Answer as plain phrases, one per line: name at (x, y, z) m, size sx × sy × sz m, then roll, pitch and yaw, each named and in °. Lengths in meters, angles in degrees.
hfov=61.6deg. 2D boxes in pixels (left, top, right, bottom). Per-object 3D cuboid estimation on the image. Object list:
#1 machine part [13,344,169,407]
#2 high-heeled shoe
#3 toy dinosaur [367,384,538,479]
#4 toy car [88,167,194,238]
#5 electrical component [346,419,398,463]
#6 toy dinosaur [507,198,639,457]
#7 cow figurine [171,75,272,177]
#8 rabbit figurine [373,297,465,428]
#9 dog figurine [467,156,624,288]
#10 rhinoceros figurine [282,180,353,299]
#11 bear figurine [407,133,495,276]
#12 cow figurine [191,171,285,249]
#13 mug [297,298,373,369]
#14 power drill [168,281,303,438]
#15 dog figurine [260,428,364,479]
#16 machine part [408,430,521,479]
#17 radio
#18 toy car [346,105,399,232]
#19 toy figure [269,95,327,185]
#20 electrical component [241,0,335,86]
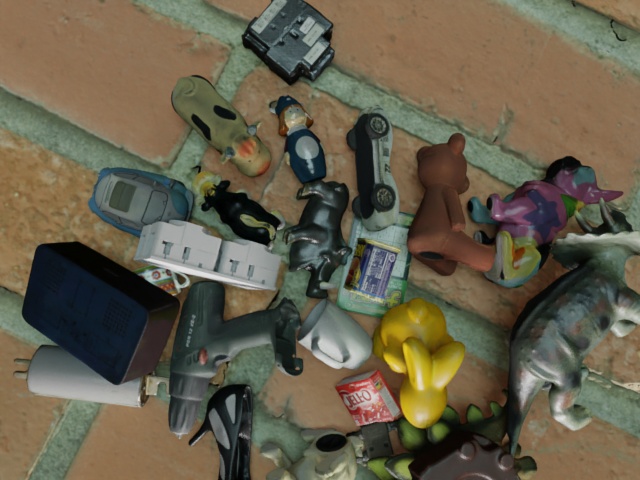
machine part at (-0.348, 0.208, 0.826) m, size 0.243 × 0.079 × 0.079 m, roll 7°, pitch 87°, yaw -1°
high-heeled shoe at (-0.105, 0.346, 0.811) m, size 0.145 × 0.086 × 0.249 m, roll -42°, pitch 72°, yaw 12°
toy dinosaur at (0.167, 0.387, 0.818) m, size 0.198 × 0.105 × 0.471 m, roll 38°, pitch 79°, yaw -1°
toy car at (-0.284, -0.062, 0.832) m, size 0.162 × 0.103 × 0.109 m, roll 21°, pitch 85°, yaw -3°
electrical component at (0.092, 0.322, 0.863) m, size 0.094 × 0.021 × 0.063 m, roll -15°, pitch 88°, yaw -4°
toy dinosaur at (0.346, 0.122, 0.757) m, size 0.192 × 0.131 × 0.405 m, roll 41°, pitch 88°, yaw -4°
cow figurine at (-0.150, -0.176, 0.831) m, size 0.085 × 0.127 × 0.195 m, roll -44°, pitch 87°, yaw -1°
rabbit figurine at (0.154, 0.182, 0.788) m, size 0.122 × 0.162 × 0.173 m, roll 6°, pitch 61°, yaw -8°
dog figurine at (0.363, -0.031, 0.854) m, size 0.219 × 0.108 × 0.191 m, roll -10°, pitch 86°, yaw -5°
rhinoceros figurine at (-0.002, -0.003, 0.858) m, size 0.112 × 0.073 × 0.190 m, roll 11°, pitch 84°, yaw -12°
bear figurine at (0.202, -0.056, 0.846) m, size 0.132 × 0.120 × 0.196 m, roll 26°, pitch 66°, yaw -26°
cow figurine at (-0.136, -0.049, 0.839) m, size 0.167 × 0.098 × 0.068 m, roll 34°, pitch 92°, yaw 0°
mug at (0.029, 0.156, 0.831) m, size 0.107 × 0.110 × 0.080 m, roll 34°, pitch 110°, yaw -10°
power drill at (-0.129, 0.171, 0.801) m, size 0.207 × 0.086 × 0.232 m, roll -11°, pitch 68°, yaw 26°
dog figurine at (-0.002, 0.405, 0.828) m, size 0.172 × 0.121 × 0.190 m, roll -11°, pitch 101°, yaw 0°
machine part at (0.205, 0.362, 0.745) m, size 0.179 × 0.056 × 0.179 m, roll 1°, pitch 82°, yaw -7°
radio at (-0.327, 0.103, 0.789) m, size 0.230 × 0.073 × 0.131 m, roll 25°, pitch 102°, yaw 22°
toy car at (0.085, -0.113, 0.852) m, size 0.056 × 0.073 × 0.201 m, roll 2°, pitch 78°, yaw -27°
toy figure at (-0.032, -0.168, 0.871) m, size 0.064 × 0.058 × 0.154 m, roll -16°, pitch 85°, yaw -42°
electrical component at (-0.044, -0.324, 0.878) m, size 0.134 × 0.058 × 0.115 m, roll 41°, pitch 88°, yaw 0°
